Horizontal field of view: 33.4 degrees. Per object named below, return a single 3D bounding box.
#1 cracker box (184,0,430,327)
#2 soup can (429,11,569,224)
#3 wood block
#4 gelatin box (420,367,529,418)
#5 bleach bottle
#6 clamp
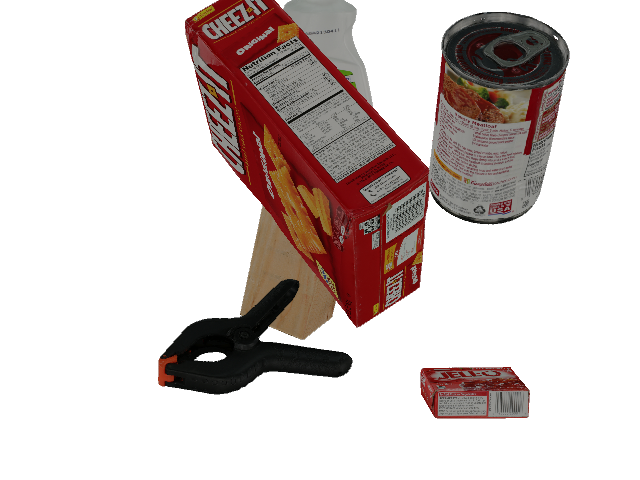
[{"bbox_3d":[-0.011,-0.061,0.795,0.072,0.214,0.164,-32,-26,-15],"label":"cracker box"},{"bbox_3d":[0.098,-0.067,0.603,0.068,0.068,0.102,0,-44,-1],"label":"soup can"},{"bbox_3d":[-0.020,-0.002,1.263,0.090,0.206,0.090,20,22,18],"label":"wood block"},{"bbox_3d":[0.141,0.139,0.986,0.089,0.030,0.073,0,9,-3],"label":"gelatin box"},{"bbox_3d":[0.009,-0.128,0.994,0.102,0.251,0.068,-12,31,-17],"label":"bleach bottle"},{"bbox_3d":[-0.068,0.089,0.969,0.171,0.039,0.120,-7,37,-19],"label":"clamp"}]
